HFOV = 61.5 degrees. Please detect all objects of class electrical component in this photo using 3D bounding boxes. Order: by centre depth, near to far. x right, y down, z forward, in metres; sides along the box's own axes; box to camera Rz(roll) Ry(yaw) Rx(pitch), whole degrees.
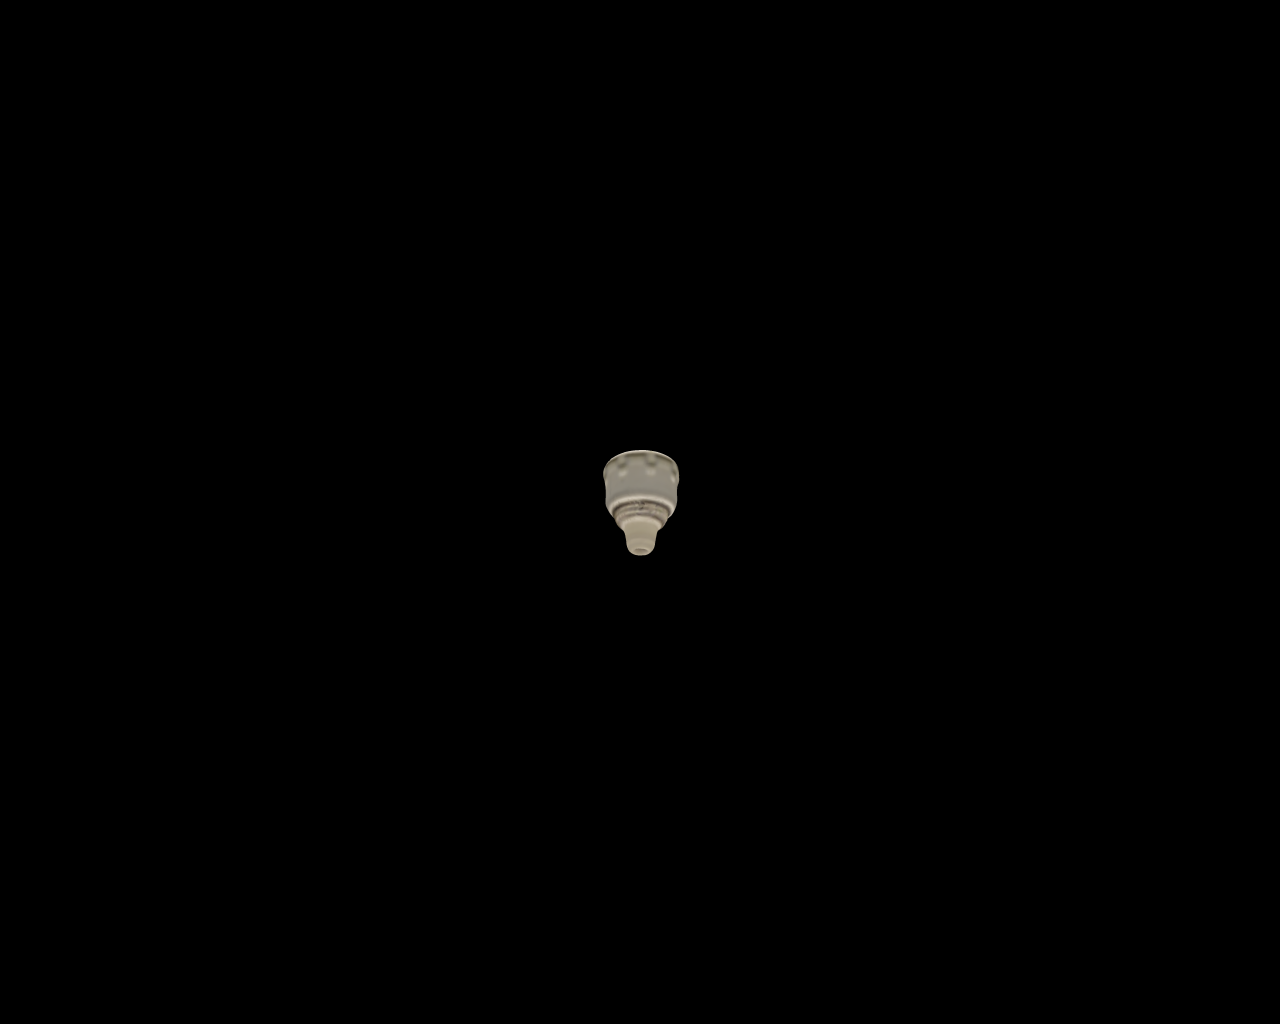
[{"bbox_3d":[0.001,-0.003,0.650,0.048,0.062,0.048,0,-28,0],"label":"electrical component"}]
